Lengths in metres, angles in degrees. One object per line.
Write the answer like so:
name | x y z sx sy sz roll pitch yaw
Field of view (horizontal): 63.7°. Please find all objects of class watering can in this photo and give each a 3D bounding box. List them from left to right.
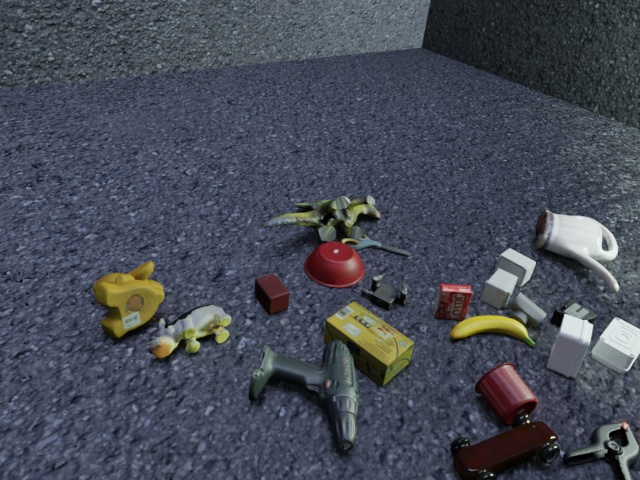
watering can | 0.728 0.014 1.462 0.225 0.102 0.355 15 34 14

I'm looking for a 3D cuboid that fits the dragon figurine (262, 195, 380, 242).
dragon figurine | 0.005 -0.075 1.482 0.411 0.121 0.244 -2 9 -22
